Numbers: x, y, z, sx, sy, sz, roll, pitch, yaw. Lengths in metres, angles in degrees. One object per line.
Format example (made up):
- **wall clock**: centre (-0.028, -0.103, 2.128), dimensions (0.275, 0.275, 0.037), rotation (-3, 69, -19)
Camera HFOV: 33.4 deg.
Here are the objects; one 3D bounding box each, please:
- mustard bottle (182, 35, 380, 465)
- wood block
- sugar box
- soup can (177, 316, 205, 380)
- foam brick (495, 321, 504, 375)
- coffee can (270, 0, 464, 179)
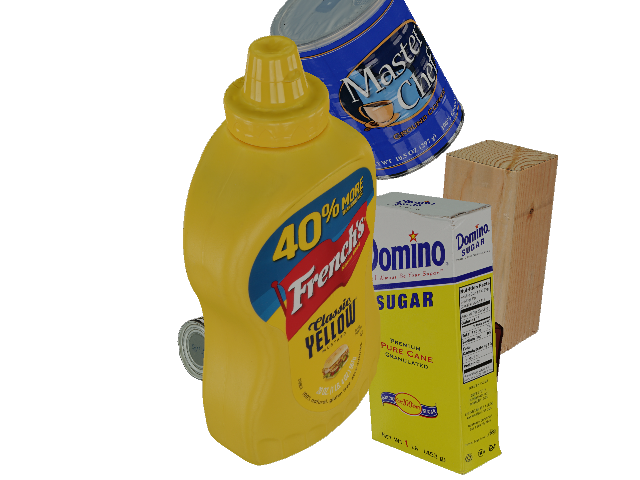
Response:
- **mustard bottle**: centre (-0.014, 0.002, 0.456), dimensions (0.058, 0.192, 0.096), rotation (28, 48, 33)
- **wood block**: centre (0.189, 0.006, 1.159), dimensions (0.090, 0.206, 0.090), rotation (18, 26, 37)
- **sugar box**: centre (0.072, 0.060, 0.722), dimensions (0.048, 0.176, 0.094), rotation (-18, 18, -37)
- **soup can**: centre (-0.096, 0.108, 1.159), dimensions (0.069, 0.068, 0.102), rotation (0, 9, 45)
- **foam brick**: centre (0.121, 0.103, 0.925), dimensions (0.051, 0.078, 0.053), rotation (-3, 17, -20)
- **coffee can**: centre (0.039, -0.133, 0.842), dimensions (0.103, 0.102, 0.140), rotation (0, -42, 40)
